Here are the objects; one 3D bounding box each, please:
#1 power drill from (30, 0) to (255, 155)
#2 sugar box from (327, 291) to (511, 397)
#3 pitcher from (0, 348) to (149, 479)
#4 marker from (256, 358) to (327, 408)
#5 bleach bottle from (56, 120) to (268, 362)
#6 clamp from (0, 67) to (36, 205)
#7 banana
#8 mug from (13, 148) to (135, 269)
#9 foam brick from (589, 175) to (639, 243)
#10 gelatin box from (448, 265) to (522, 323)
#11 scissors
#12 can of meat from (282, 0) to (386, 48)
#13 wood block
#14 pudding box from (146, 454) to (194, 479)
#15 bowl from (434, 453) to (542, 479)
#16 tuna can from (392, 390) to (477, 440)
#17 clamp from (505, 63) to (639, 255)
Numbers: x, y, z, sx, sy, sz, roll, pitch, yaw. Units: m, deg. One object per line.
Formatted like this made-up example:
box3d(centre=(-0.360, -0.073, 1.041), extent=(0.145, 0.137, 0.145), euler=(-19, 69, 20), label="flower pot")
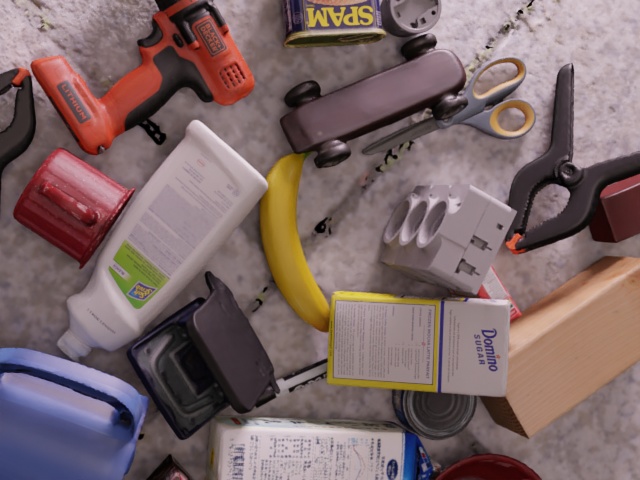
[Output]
box3d(centre=(-0.179, -0.183, 1.027), extent=(0.187, 0.057, 0.184), euler=(-32, 99, -11), label="power drill")
box3d(centre=(0.097, 0.101, 1.053), extent=(0.176, 0.048, 0.093), euler=(3, 93, 11), label="sugar box")
box3d(centre=(-0.284, 0.158, 0.973), extent=(0.242, 0.145, 0.149), euler=(23, 87, -11), label="pitcher")
box3d(centre=(-0.018, 0.142, 1.096), extent=(0.121, 0.020, 0.020), euler=(-22, 97, -12), label="marker")
box3d(centre=(-0.166, 0.009, 1.034), extent=(0.102, 0.068, 0.251), euler=(41, 87, 3), label="bleach bottle")
box3d(centre=(-0.332, -0.092, 1.003), extent=(0.120, 0.039, 0.171), euler=(24, 83, -19), label="clamp")
box3d(centre=(-0.025, -0.001, 1.081), extent=(0.069, 0.037, 0.198), euler=(-5, 93, -11), label="banana")
box3d(centre=(-0.231, -0.032, 0.992), extent=(0.081, 0.117, 0.093), euler=(34, 88, -7), label="mug")
box3d(centre=(0.333, -0.035, 1.160), extent=(0.078, 0.051, 0.053), euler=(-22, 98, -12), label="foam brick")
box3d(centre=(0.162, 0.051, 1.101), extent=(0.030, 0.089, 0.073), euler=(-34, 99, -12), label="gelatin box")
box3d(centre=(0.148, -0.116, 1.131), extent=(0.201, 0.016, 0.096), euler=(-39, 100, -9), label="scissors")
box3d(centre=(0.011, -0.241, 1.073), extent=(0.102, 0.057, 0.084), euler=(-5, 90, -14), label="can of meat")
box3d(centre=(0.263, 0.109, 1.128), extent=(0.206, 0.090, 0.091), euler=(-33, 99, -11), label="wood block")
box3d(centre=(-0.159, 0.257, 1.017), extent=(0.039, 0.113, 0.090), euler=(45, 81, -4), label="pudding box")
box3d(centre=(0.165, 0.300, 1.127), extent=(0.162, 0.055, 0.162), euler=(0, 92, -14), label="bowl")
box3d(centre=(0.121, 0.166, 1.124), extent=(0.086, 0.034, 0.086), euler=(0, 92, -14), label="tuna can")
box3d(centre=(0.275, -0.067, 1.122), extent=(0.165, 0.036, 0.210), euler=(32, 89, 26), label="clamp")
